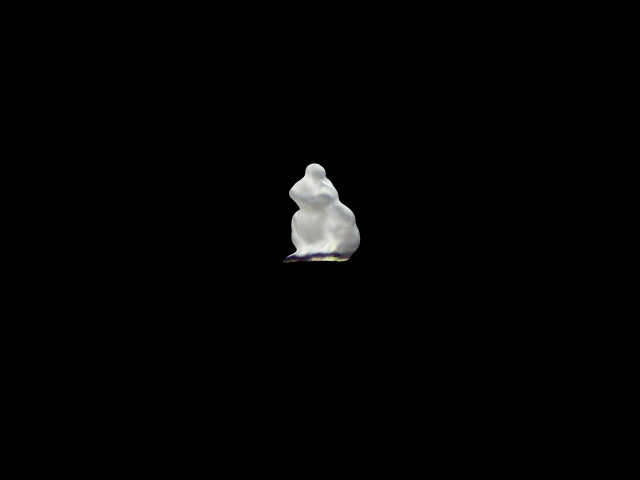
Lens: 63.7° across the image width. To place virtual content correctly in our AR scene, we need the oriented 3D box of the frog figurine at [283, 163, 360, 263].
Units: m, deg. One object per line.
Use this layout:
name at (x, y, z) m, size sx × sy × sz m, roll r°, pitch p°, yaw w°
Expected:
frog figurine at (0.003, -0.043, 0.850) m, size 0.123 × 0.160 × 0.137 m, roll 3°, pitch -6°, yaw -26°
